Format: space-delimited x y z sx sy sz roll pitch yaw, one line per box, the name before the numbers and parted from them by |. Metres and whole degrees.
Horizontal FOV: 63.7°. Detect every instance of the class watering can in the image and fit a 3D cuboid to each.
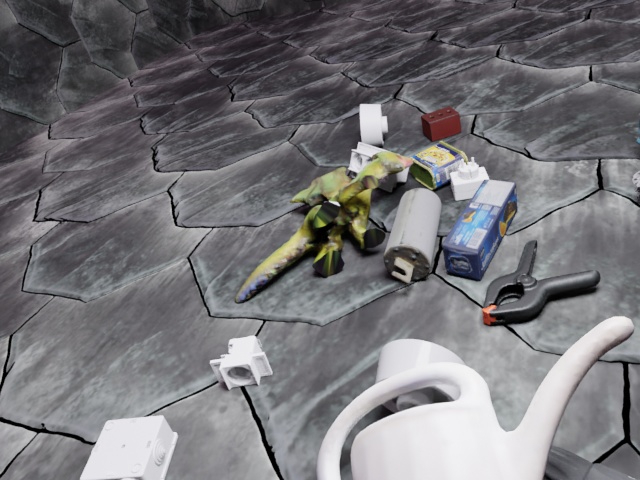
watering can | 0.137 0.209 0.461 0.344 0.102 0.230 -29 45 26

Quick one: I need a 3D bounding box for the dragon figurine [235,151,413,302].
dragon figurine | 0.003 -0.049 0.981 0.410 0.120 0.247 -30 24 2
